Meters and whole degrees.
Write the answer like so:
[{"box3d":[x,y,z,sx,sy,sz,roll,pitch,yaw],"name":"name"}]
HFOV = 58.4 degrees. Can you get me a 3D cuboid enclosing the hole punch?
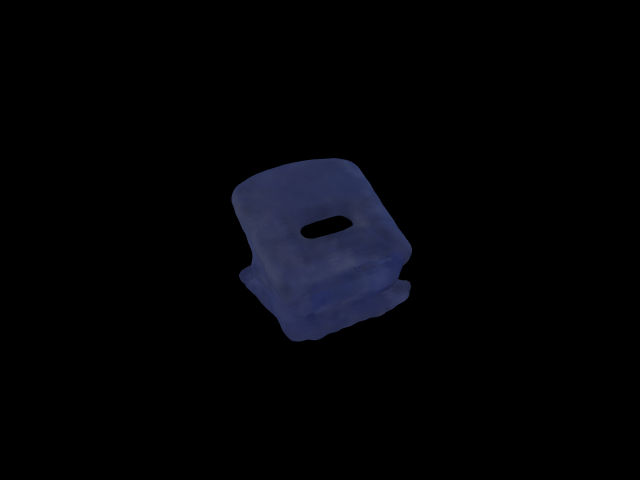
[{"box3d":[0.004,0.001,0.400,0.109,0.091,0.100,-18,35,-26],"name":"hole punch"}]
